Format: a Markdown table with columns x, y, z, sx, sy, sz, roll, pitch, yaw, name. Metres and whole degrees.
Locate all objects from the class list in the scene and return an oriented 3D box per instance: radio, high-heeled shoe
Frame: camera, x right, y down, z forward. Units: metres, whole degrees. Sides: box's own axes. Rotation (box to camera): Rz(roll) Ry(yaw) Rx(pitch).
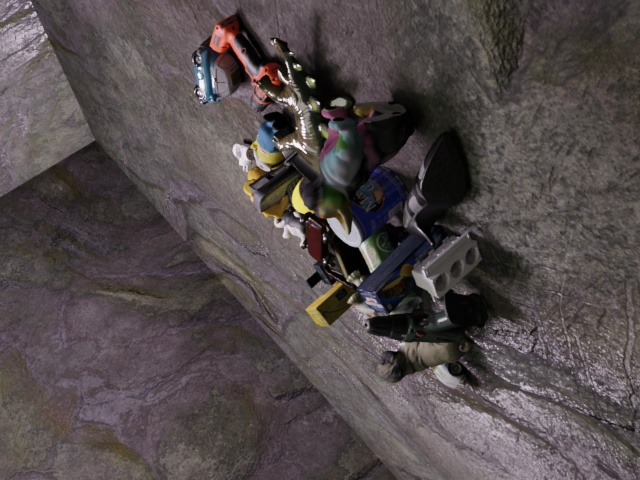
| x | y | z | sx | sy | sz | roll | pitch | yaw | name |
| --- | --- | --- | --- | --- | --- | --- | --- | --- | --- |
| 0.041 | 0.012 | 1.419 | 0.131 | 0.073 | 0.229 | 24 | 145 | 46 | radio |
| 0.195 | -0.103 | 0.969 | 0.145 | 0.086 | 0.248 | -106 | 15 | -52 | high-heeled shoe |

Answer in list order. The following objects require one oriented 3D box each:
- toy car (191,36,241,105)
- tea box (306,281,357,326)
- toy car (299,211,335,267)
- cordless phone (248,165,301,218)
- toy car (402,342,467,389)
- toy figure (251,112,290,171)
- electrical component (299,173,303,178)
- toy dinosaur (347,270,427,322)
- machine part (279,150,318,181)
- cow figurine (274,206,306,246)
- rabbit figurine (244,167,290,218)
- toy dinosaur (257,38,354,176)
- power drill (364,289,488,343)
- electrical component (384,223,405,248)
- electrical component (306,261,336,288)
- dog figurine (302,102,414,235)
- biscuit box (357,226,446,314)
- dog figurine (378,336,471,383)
| x | y | z | sx | sy | sz | roll | pitch | yaw | name |
| --- | --- | --- | --- | --- | --- | --- | --- | --- | --- |
| -0.242 | -0.402 | 1.299 | 0.103 | 0.109 | 0.161 | 20 | 139 | 12 | toy car |
| 0.052 | 0.166 | 1.523 | 0.068 | 0.169 | 0.098 | 51 | 158 | -5 | tea box |
| -0.003 | -0.004 | 1.315 | 0.089 | 0.053 | 0.202 | 40 | 160 | 19 | toy car |
| -0.091 | -0.095 | 1.415 | 0.089 | 0.146 | 0.184 | 27 | 151 | 50 | cordless phone |
| 0.301 | 0.315 | 1.419 | 0.202 | 0.056 | 0.073 | 42 | 157 | 24 | toy car |
| -0.112 | -0.237 | 1.316 | 0.180 | 0.089 | 0.082 | 115 | 142 | -57 | toy figure |
| -0.027 | -0.164 | 1.341 | 0.063 | 0.021 | 0.093 | 31 | 151 | 41 | electrical component |
| 0.173 | 0.153 | 1.345 | 0.192 | 0.131 | 0.404 | 39 | 162 | 29 | toy dinosaur |
| -0.031 | -0.184 | 1.245 | 0.139 | 0.084 | 0.039 | 52 | -158 | -6 | machine part |
| -0.083 | -0.053 | 1.574 | 0.168 | 0.068 | 0.098 | 27 | 143 | 40 | cow figurine |
| -0.147 | -0.146 | 1.534 | 0.173 | 0.122 | 0.162 | 49 | 174 | 47 | rabbit figurine |
| -0.002 | -0.207 | 1.113 | 0.199 | 0.105 | 0.470 | 29 | 156 | 37 | toy dinosaur |
| 0.237 | 0.174 | 1.148 | 0.207 | 0.232 | 0.086 | 131 | 142 | -52 | power drill |
| 0.165 | 0.005 | 1.208 | 0.078 | 0.045 | 0.102 | -110 | 5 | -46 | electrical component |
| 0.016 | 0.091 | 1.543 | 0.074 | 0.119 | 0.048 | 60 | 158 | -16 | electrical component |
| 0.064 | -0.122 | 0.938 | 0.109 | 0.192 | 0.219 | -116 | 22 | -55 | dog figurine |
| 0.167 | 0.053 | 1.051 | 0.059 | 0.203 | 0.063 | 56 | 158 | -21 | biscuit box |
| 0.248 | 0.284 | 1.290 | 0.121 | 0.190 | 0.172 | 54 | 157 | -9 | dog figurine |
